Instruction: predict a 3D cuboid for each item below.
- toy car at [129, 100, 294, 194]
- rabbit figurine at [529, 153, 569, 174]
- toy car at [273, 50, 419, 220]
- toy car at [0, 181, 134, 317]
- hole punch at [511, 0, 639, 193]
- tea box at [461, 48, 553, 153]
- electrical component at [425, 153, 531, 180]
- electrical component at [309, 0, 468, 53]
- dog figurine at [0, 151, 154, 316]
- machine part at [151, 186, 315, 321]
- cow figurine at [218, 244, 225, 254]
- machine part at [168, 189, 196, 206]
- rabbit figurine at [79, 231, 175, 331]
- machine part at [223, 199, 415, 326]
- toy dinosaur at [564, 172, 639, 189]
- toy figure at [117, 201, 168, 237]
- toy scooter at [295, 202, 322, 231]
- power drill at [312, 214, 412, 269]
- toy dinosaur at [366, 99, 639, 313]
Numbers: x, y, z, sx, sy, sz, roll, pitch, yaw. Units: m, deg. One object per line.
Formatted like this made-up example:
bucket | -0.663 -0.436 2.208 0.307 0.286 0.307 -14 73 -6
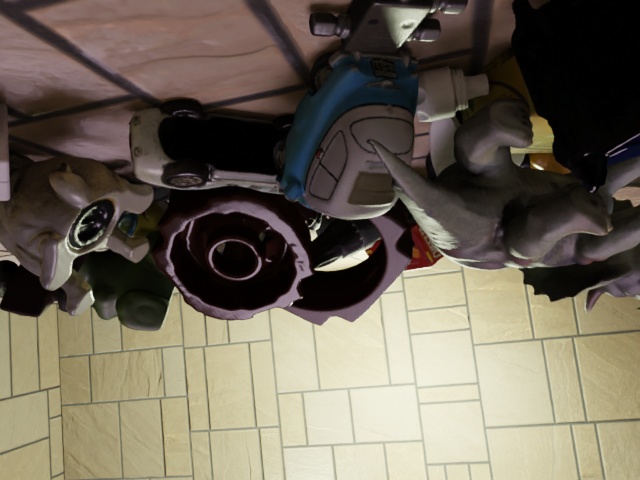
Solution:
toy car | -0.079 -0.084 0.514 0.201 0.073 0.056 -1 167 -35
rabbit figurine | 0.346 -0.055 0.721 0.162 0.173 0.122 -7 178 -31
toy car | 0.032 -0.071 0.445 0.109 0.103 0.161 -1 142 -26
toy car | -0.271 -0.001 0.582 0.089 0.202 0.053 12 142 -1
hole punch | 0.200 -0.112 0.344 0.092 0.142 0.116 -4 162 -47
tea box | 0.226 -0.124 0.486 0.170 0.068 0.098 -3 172 -16
electrical component | 0.205 -0.097 0.722 0.115 0.058 0.134 -5 172 5
electrical component | 0.042 -0.145 0.346 0.094 0.021 0.063 -3 172 -16
dog figurine | -0.263 -0.045 0.480 0.121 0.191 0.172 -47 168 -43
machine part | -0.093 0.011 0.601 0.179 0.179 0.056 -7 -143 8
cow figurine | -0.133 0.001 0.776 0.195 0.127 0.086 14 -169 -33
machine part | -0.151 -0.061 0.631 0.084 0.039 0.138 -13 150 -33
rabbit figurine | -0.268 0.036 0.672 0.170 0.121 0.159 21 166 -18
machine part | -0.001 -0.002 0.672 0.201 0.087 0.201 29 125 -12
toy dinosaur | 0.431 -0.098 0.585 0.472 0.105 0.198 -8 165 -3
toy figure | -0.278 -0.028 0.753 0.089 0.082 0.180 -14 171 31
toy scooter | -0.052 -0.055 0.763 0.135 0.075 0.184 0 170 -16
power drill | 0.050 -0.024 0.869 0.232 0.086 0.207 -32 180 -12
toy dinosaur | 0.177 -0.017 0.469 0.405 0.131 0.192 8 148 -22
